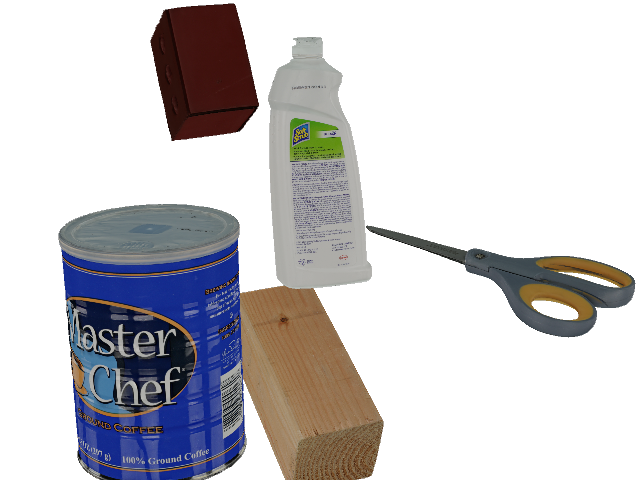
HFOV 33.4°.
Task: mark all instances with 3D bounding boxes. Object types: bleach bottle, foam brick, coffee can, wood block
[{"bbox_3d":[-0.001,-0.081,1.093,0.102,0.251,0.068,-6,14,-17],"label":"bleach bottle"},{"bbox_3d":[-0.080,-0.115,0.729,0.051,0.078,0.053,-9,-11,-21],"label":"foam brick"},{"bbox_3d":[-0.096,0.058,0.629,0.103,0.140,0.103,-1,16,0],"label":"coffee can"},{"bbox_3d":[-0.019,0.148,1.110,0.090,0.090,0.206,-9,43,-19],"label":"wood block"}]

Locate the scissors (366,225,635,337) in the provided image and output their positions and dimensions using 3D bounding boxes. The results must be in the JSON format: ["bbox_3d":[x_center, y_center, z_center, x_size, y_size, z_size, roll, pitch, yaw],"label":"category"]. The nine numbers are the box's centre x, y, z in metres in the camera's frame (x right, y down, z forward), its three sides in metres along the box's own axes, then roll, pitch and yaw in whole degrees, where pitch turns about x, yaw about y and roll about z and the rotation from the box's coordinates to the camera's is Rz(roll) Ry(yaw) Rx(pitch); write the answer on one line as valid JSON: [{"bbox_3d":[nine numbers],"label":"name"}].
[{"bbox_3d":[0.114,0.026,0.745,0.202,0.016,0.096,9,31,19],"label":"scissors"}]
